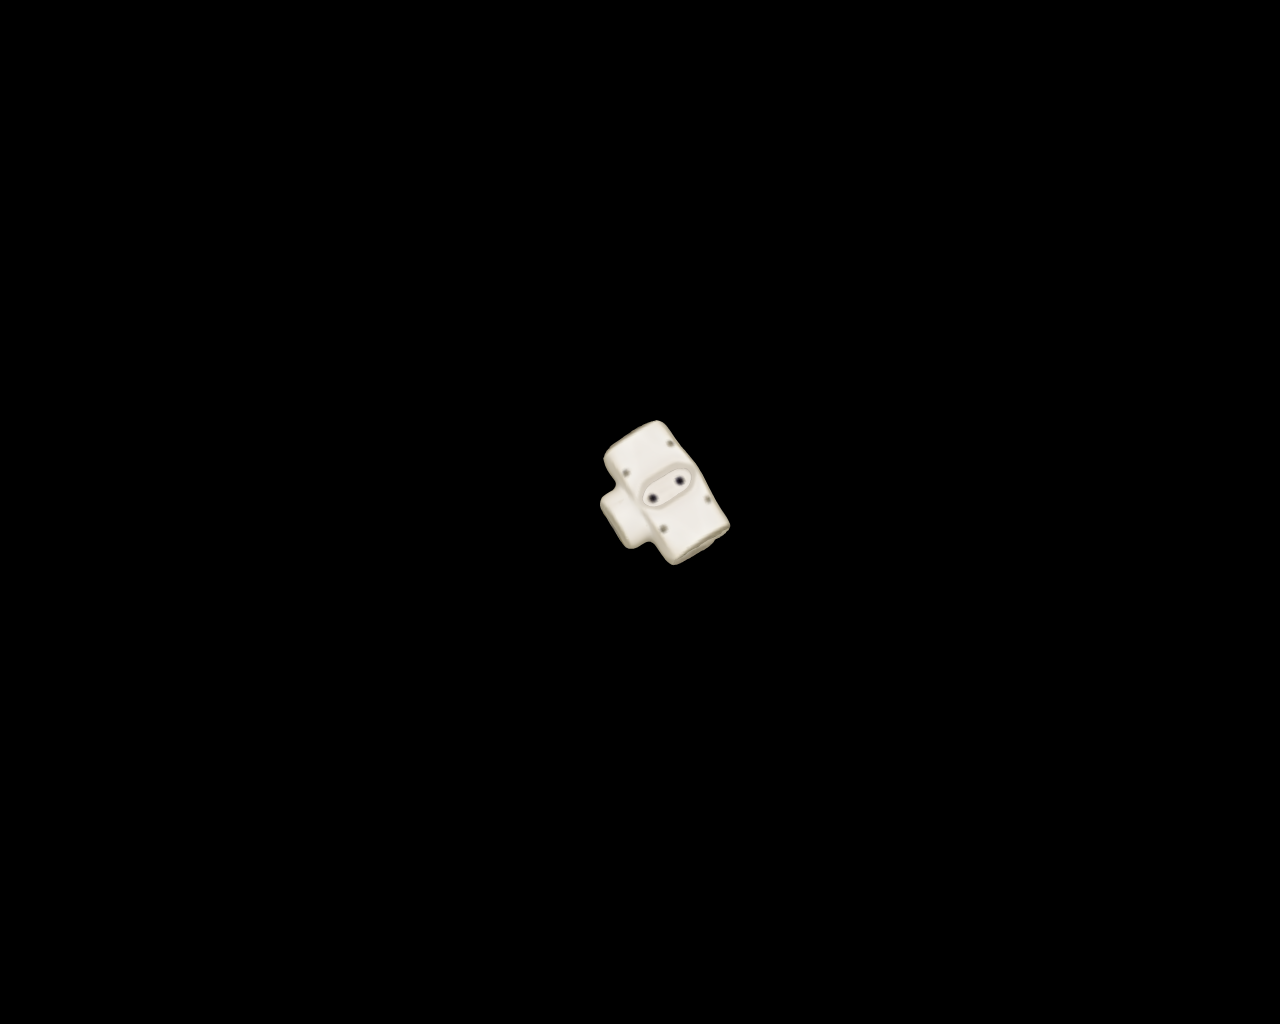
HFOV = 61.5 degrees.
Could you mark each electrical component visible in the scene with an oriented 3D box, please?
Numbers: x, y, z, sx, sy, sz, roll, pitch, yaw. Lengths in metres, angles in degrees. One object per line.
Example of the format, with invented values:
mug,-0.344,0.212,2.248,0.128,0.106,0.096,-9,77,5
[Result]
electrical component,0.001,-0.003,0.650,0.079,0.077,0.043,-31,-7,-5
